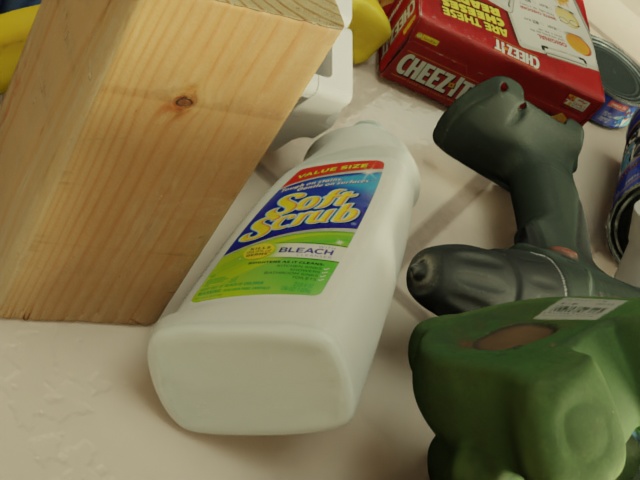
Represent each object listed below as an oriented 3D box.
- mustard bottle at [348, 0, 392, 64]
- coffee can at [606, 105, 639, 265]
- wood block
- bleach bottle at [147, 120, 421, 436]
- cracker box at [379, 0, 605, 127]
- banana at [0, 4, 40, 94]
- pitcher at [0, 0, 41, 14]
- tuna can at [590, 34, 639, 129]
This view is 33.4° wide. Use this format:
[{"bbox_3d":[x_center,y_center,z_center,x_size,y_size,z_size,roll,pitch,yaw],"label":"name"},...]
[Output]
[{"bbox_3d":[-0.019,-0.220,0.797,0.096,0.058,0.192,14,42,-48],"label":"mustard bottle"},{"bbox_3d":[0.276,-0.041,0.803,0.103,0.103,0.140,34,41,-3],"label":"coffee can"},{"bbox_3d":[-0.084,-0.056,0.483,0.090,0.206,0.090,6,49,-32],"label":"wood block"},{"bbox_3d":[-0.004,0.001,0.587,0.103,0.068,0.250,-3,31,16],"label":"bleach bottle"},{"bbox_3d":[0.131,-0.186,0.864,0.164,0.072,0.213,21,44,-17],"label":"cracker box"},{"bbox_3d":[-0.109,-0.099,0.542,0.197,0.069,0.037,-11,82,-3],"label":"banana"},{"bbox_3d":[-0.139,-0.189,0.646,0.149,0.145,0.243,22,37,-35],"label":"pitcher"},{"bbox_3d":[0.244,-0.137,0.925,0.086,0.034,0.086,19,43,-19],"label":"tuna can"}]
